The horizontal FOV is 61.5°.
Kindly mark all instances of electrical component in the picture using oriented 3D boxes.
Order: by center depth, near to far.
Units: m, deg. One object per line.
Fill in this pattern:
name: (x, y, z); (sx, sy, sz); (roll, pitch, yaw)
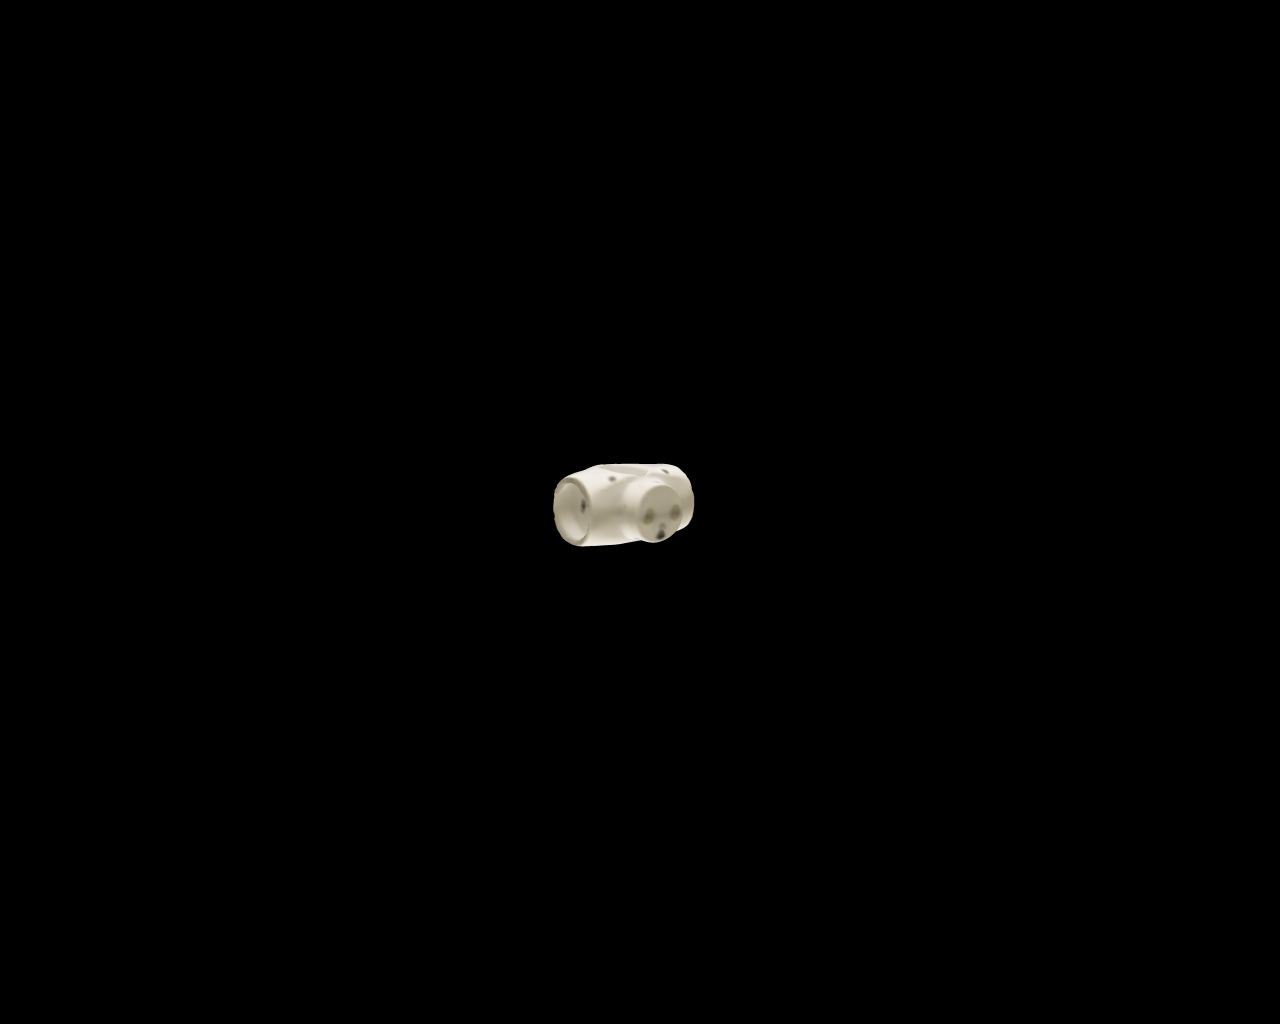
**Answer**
electrical component: (0.001, -0.003, 0.650); (0.077, 0.043, 0.079); (-8, 14, -35)
